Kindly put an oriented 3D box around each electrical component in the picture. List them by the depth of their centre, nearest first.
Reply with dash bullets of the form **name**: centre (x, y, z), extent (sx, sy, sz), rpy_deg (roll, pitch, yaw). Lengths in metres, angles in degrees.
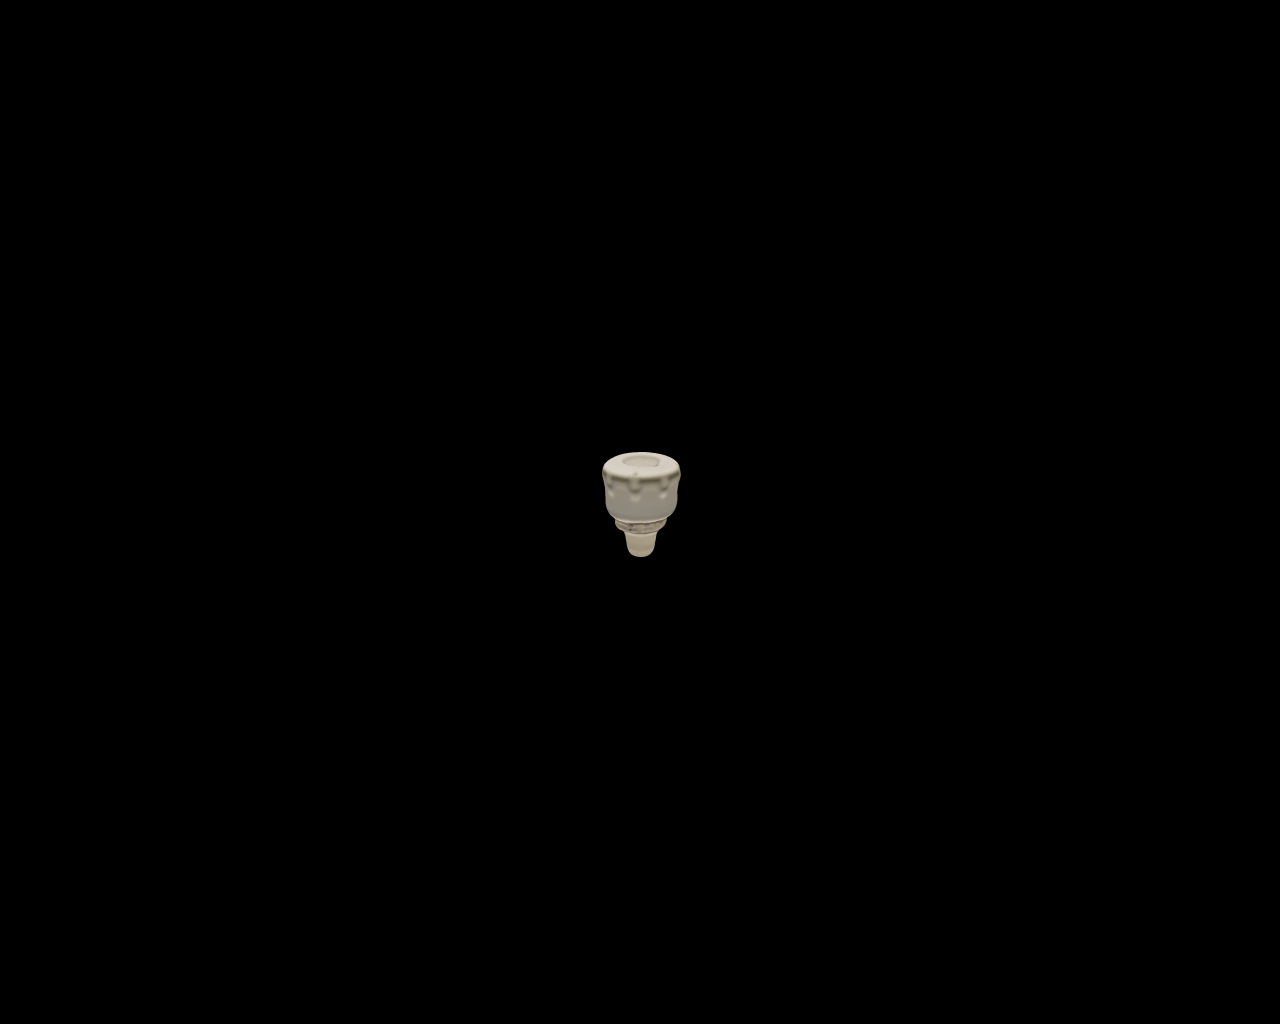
- **electrical component**: centre (0.001, -0.003, 0.650), extent (0.048, 0.062, 0.048), rpy_deg (0, 18, 0)
